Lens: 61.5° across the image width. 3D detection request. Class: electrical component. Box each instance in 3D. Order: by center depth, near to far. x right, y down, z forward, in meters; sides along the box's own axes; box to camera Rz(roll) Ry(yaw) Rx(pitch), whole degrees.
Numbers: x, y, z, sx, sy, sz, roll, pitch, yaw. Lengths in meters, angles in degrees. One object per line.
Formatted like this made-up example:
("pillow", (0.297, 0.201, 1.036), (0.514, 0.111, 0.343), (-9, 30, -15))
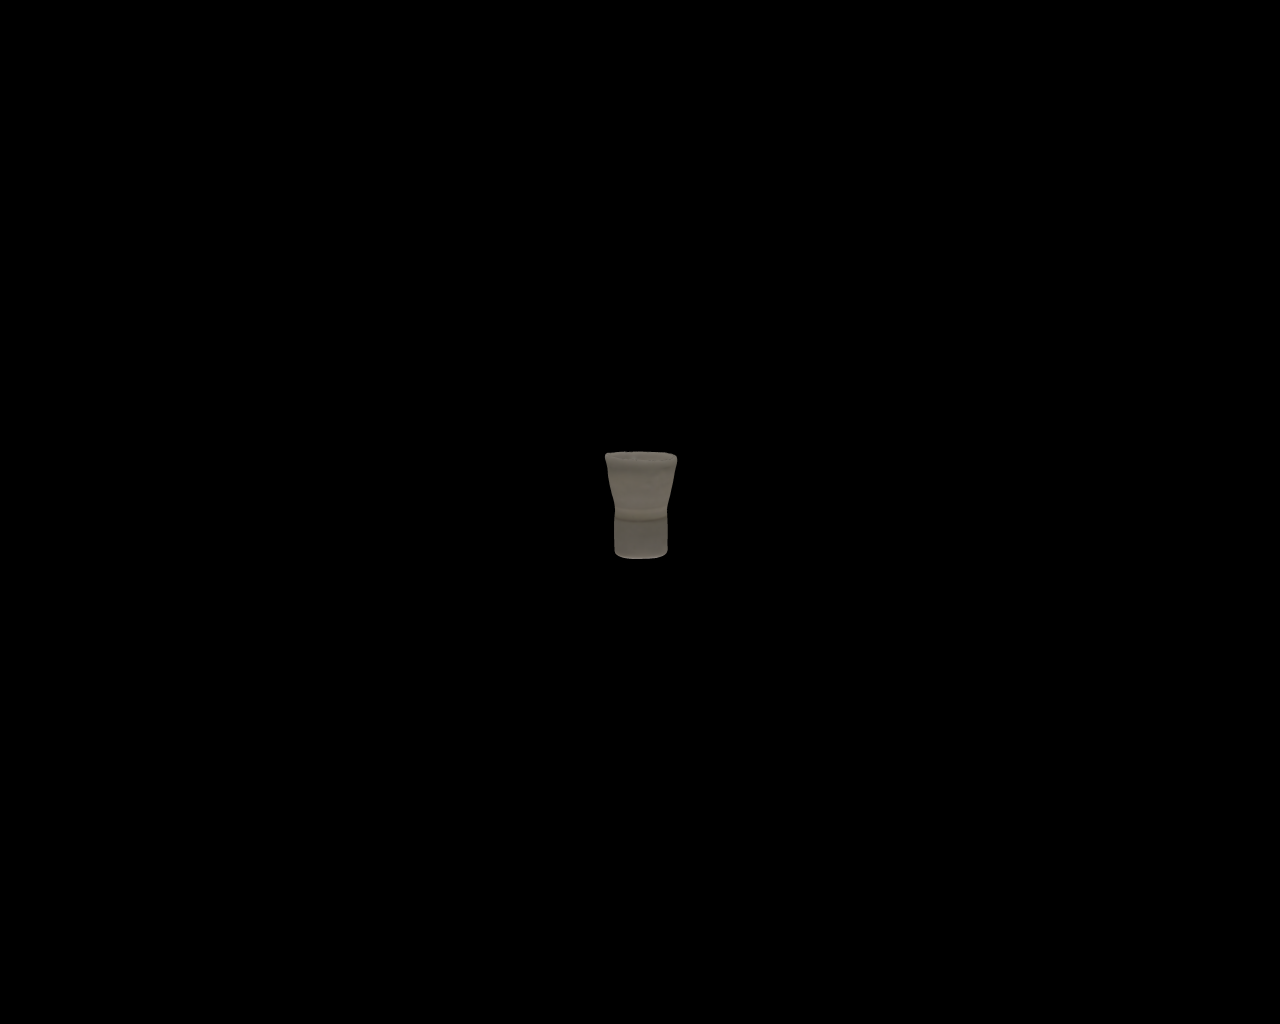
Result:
("electrical component", (0.001, -0.003, 0.650), (0.044, 0.065, 0.044), (0, 9, 0))
